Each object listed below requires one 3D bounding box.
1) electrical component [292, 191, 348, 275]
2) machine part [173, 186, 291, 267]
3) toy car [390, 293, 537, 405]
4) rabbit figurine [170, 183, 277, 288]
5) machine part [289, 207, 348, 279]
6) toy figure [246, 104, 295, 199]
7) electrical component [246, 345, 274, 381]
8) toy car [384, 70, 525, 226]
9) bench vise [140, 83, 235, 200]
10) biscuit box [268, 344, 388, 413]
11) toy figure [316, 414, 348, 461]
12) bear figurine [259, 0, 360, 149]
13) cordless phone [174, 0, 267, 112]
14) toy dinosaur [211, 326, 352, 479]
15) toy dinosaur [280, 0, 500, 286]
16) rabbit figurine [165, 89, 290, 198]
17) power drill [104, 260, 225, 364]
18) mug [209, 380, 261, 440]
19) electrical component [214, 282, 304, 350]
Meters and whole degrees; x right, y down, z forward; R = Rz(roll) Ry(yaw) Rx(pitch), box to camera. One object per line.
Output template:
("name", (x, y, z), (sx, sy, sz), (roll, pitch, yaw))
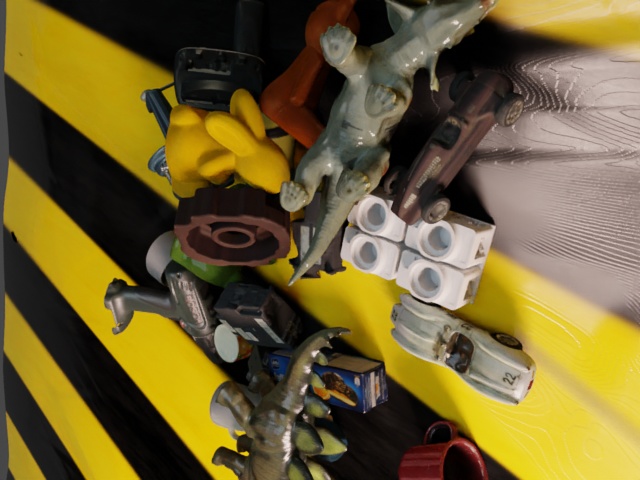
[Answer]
("electrical component", (-0.002, -0.013, 0.778), (0.075, 0.048, 0.119), (5, 100, 34))
("machine part", (-0.124, -0.017, 0.782), (0.179, 0.179, 0.056), (-25, 54, 42))
("toy car", (0.173, 0.133, 0.684), (0.202, 0.056, 0.073), (26, 114, 36))
("rabbit figurine", (-0.154, -0.009, 0.920), (0.159, 0.121, 0.170), (36, 105, 28))
("machine part", (-0.002, -0.003, 0.833), (0.084, 0.039, 0.138), (36, 118, 22))
("toy figure", (-0.079, -0.123, 0.846), (0.082, 0.089, 0.180), (17, 106, 34))
("electrical component", (-0.096, 0.231, 0.955), (0.102, 0.045, 0.078), (-69, 27, 23))
("toy car", (0.149, -0.109, 0.631), (0.202, 0.053, 0.089), (-53, 52, 12))
("bench vise", (-0.249, -0.174, 0.946), (0.240, 0.129, 0.223), (59, 161, 7))
("biscuit box", (0.007, 0.212, 0.844), (0.203, 0.059, 0.062), (1, 98, 43))
("toy figure", (-0.023, 0.301, 0.888), (0.155, 0.064, 0.057), (29, 151, 39))
("bear figurine", (0.007, -0.232, 0.752), (0.196, 0.132, 0.120), (-52, 24, 3))
("cordless phone", (-0.154, -0.297, 0.853), (0.089, 0.147, 0.184), (180, 95, -84))
("toy dinosaur", (-0.057, 0.285, 0.814), (0.199, 0.105, 0.470), (30, 125, 28))
("toy dinosaur", (0.055, -0.137, 0.665), (0.131, 0.192, 0.404), (36, 123, 14))
("rabbit figurine", (-0.119, -0.128, 0.753), (0.173, 0.122, 0.162), (23, 137, 13))
("power drill", (-0.289, 0.143, 1.014), (0.207, 0.086, 0.231), (3, 121, 15))
("mug", (-0.136, 0.320, 0.980), (0.107, 0.081, 0.109), (3, 96, 32))
("electrical component", (-0.109, 0.125, 0.897), (0.134, 0.058, 0.114), (1, 138, 37))
